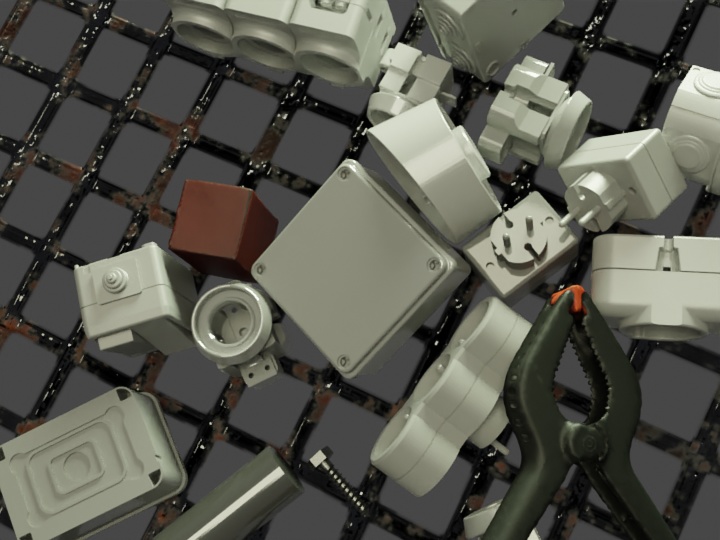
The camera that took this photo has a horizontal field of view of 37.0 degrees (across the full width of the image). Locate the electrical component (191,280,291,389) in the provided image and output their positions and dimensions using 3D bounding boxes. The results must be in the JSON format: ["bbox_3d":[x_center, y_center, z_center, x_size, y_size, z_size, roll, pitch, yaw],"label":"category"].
[{"bbox_3d":[-0.085,0.042,0.757,0.058,0.057,0.078,-26,72,3],"label":"electrical component"}]

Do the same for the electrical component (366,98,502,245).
[{"bbox_3d":[0.051,-0.066,0.734,0.064,0.099,0.099,-31,72,11],"label":"electrical component"}]

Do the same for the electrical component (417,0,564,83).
[{"bbox_3d":[0.095,-0.194,0.765,0.100,0.099,0.048,-44,60,-3],"label":"electrical component"}]

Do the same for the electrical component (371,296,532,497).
[{"bbox_3d":[0.076,0.093,0.717,0.074,0.052,0.138,38,84,-7],"label":"electrical component"}]

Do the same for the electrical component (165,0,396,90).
[{"bbox_3d":[-0.059,-0.187,0.796,0.150,0.089,0.061,16,79,14],"label":"electrical component"}]

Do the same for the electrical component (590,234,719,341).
[{"bbox_3d":[0.201,0.013,0.712,0.095,0.053,0.059,3,76,12],"label":"electrical component"}]

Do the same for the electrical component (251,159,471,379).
[{"bbox_3d":[0.000,0.000,0.741,0.108,0.056,0.108,-48,71,13],"label":"electrical component"}]

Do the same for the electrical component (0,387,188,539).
[{"bbox_3d":[-0.186,0.139,0.750,0.113,0.057,0.078,-26,72,3],"label":"electrical component"}]

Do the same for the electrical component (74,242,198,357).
[{"bbox_3d":[-0.155,0.025,0.754,0.062,0.096,0.061,-16,73,6],"label":"electrical component"}]

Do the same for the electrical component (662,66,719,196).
[{"bbox_3d":[0.236,-0.094,0.721,0.051,0.080,0.080,22,80,21],"label":"electrical component"}]

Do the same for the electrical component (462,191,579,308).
[{"bbox_3d":[0.108,-0.018,0.726,0.066,0.076,0.047,-38,72,-1],"label":"electrical component"}]

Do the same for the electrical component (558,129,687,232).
[{"bbox_3d":[0.162,-0.051,0.712,0.077,0.066,0.047,-40,110,-25],"label":"electrical component"}]

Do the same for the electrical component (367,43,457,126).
[{"bbox_3d":[0.036,-0.127,0.786,0.066,0.048,0.055,25,74,16],"label":"electrical component"}]

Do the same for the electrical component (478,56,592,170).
[{"bbox_3d":[0.126,-0.105,0.756,0.057,0.058,0.078,26,75,17],"label":"electrical component"}]

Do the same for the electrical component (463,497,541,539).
[{"bbox_3d":[0.097,0.177,0.693,0.066,0.048,0.055,-26,79,3],"label":"electrical component"}]
